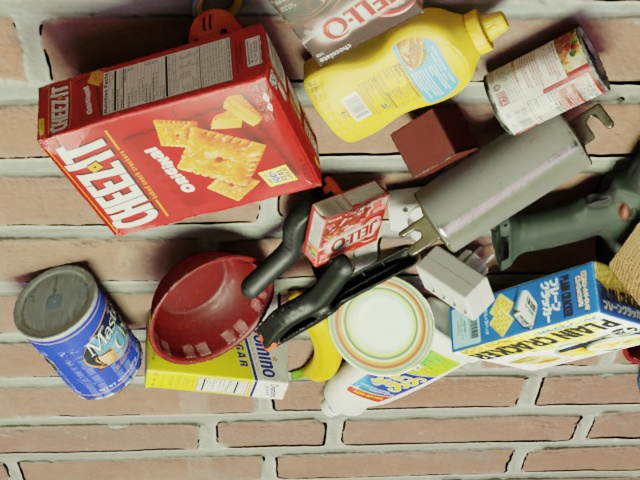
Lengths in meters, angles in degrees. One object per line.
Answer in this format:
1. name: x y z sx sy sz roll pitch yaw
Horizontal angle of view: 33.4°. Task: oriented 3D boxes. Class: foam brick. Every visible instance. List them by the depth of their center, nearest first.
1. foam brick: 0.115 -0.099 1.060 0.053 0.051 0.078 -30 176 27

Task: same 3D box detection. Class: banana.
1. banana: -0.005 0.131 1.365 0.069 0.037 0.198 -2 140 -2

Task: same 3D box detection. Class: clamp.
1. clamp: -0.008 0.001 1.198 0.120 0.039 0.172 -7 142 -47
2. clamp: 0.011 0.067 1.241 0.164 0.036 0.210 -8 156 -50

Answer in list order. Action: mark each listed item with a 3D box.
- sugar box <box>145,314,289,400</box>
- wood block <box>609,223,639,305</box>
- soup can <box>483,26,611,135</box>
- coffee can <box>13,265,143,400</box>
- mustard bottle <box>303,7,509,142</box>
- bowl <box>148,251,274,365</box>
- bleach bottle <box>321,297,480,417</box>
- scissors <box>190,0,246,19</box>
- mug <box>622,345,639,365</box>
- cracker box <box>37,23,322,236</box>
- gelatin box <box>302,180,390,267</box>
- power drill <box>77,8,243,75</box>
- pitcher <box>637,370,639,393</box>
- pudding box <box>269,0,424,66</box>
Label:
1. sugar box: -0.128 0.143 1.326 0.176 0.093 0.048 5 140 -12
2. wood block: 0.433 0.014 1.161 0.205 0.091 0.090 -11 144 -29
3. soup can: 0.217 -0.151 1.023 0.102 0.068 0.068 -26 135 24
4. coffee can: -0.285 0.112 1.268 0.103 0.103 0.140 -12 140 10
5. mustard bottle: 0.086 -0.166 1.003 0.192 0.058 0.096 -23 131 21
6. bowl: -0.135 0.067 1.236 0.161 0.055 0.162 -23 139 -22
7. bleach bottle: 0.094 0.171 1.399 0.102 0.068 0.251 30 132 -23
8. scissors: -0.050 -0.244 0.932 0.202 0.016 0.096 -15 141 13
9. mug: 0.425 0.097 1.325 0.117 0.081 0.093 0 140 -4
10. cracker box: -0.123 -0.091 0.968 0.214 0.072 0.164 -14 145 10
11. gelatin box: 0.028 -0.018 1.146 0.089 0.030 0.073 -22 145 -30
12. power drill: -0.128 -0.131 1.027 0.188 0.057 0.184 -18 145 14
13. pitcher: 0.552 0.192 1.415 0.243 0.145 0.149 -17 109 20
14. pudding box: 0.024 -0.218 0.951 0.114 0.039 0.090 -23 136 21
